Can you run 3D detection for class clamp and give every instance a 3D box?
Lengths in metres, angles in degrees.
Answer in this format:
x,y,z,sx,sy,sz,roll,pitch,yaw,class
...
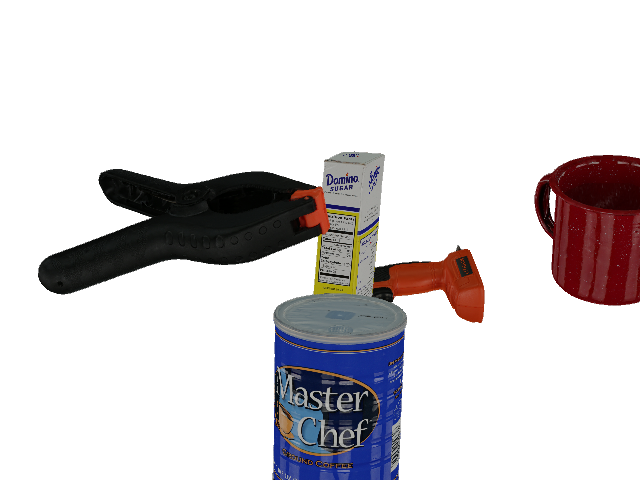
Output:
x,y,z,sx,sy,sz,roll,pitch,yaw,class
-0.083,-0.007,0.642,0.172,0.039,0.120,-1,40,23,clamp

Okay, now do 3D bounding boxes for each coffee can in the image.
x,y,z,sx,sy,sz,roll,pitch,yaw,class
0.014,0.123,0.837,0.103,0.140,0.103,1,15,0,coffee can

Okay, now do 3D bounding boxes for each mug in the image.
x,y,z,sx,sy,sz,roll,pitch,yaw,class
0.203,-0.011,0.784,0.093,0.081,0.117,-25,36,-33,mug

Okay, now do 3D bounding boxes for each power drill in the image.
x,y,z,sx,sy,sz,roll,pitch,yaw,class
0.089,0.062,1.224,0.187,0.057,0.184,-1,28,-1,power drill

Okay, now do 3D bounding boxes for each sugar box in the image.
x,y,z,sx,sy,sz,roll,pitch,yaw,class
0.025,0.008,1.001,0.048,0.176,0.093,5,10,14,sugar box
